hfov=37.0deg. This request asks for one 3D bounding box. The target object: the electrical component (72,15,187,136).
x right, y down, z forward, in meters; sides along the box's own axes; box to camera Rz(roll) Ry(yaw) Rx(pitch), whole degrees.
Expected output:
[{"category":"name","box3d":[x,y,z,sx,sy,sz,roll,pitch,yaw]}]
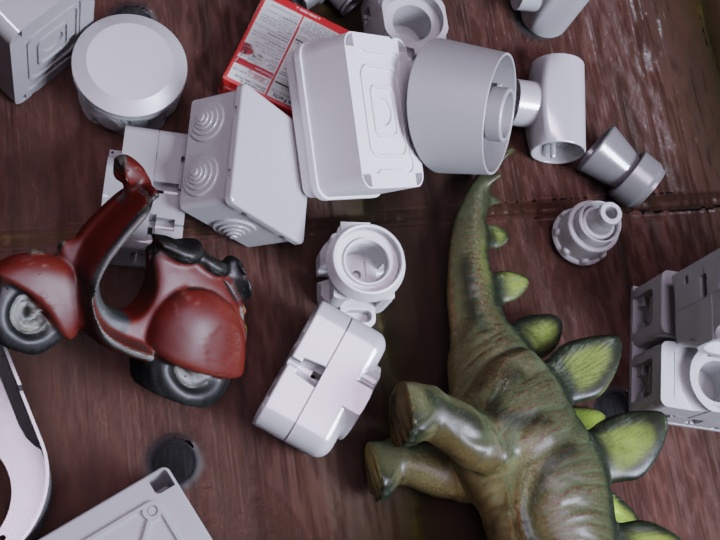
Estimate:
[{"category":"electrical component","box3d":[-0.167,-0.139,0.779,0.080,0.051,0.080,4,72,-12]}]

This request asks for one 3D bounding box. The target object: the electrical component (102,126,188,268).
[{"category":"electrical component","box3d":[-0.151,-0.050,0.755,0.056,0.050,0.089,7,71,-12]}]

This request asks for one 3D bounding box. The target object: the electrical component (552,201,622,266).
[{"category":"electrical component","box3d":[0.179,-0.033,0.822,0.048,0.062,0.048,4,72,-12]}]

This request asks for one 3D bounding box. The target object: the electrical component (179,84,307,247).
[{"category":"electrical component","box3d":[-0.080,-0.070,0.756,0.048,0.100,0.099,-7,68,29]}]

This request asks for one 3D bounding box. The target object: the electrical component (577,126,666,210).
[{"category":"electrical component","box3d":[0.208,-0.080,0.854,0.055,0.045,0.045,39,68,0]}]

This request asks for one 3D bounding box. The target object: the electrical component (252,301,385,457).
[{"category":"electrical component","box3d":[-0.025,0.077,0.737,0.059,0.054,0.095,30,79,-3]}]

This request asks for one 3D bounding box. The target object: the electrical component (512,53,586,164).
[{"category":"electrical component","box3d":[0.140,-0.130,0.853,0.079,0.044,0.077,7,71,-12]}]

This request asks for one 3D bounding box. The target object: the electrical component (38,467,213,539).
[{"category":"electrical component","box3d":[-0.139,0.198,0.666,0.109,0.056,0.108,-29,69,-20]}]

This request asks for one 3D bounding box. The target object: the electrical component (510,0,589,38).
[{"category":"electrical component","box3d":[0.147,-0.226,0.868,0.079,0.077,0.043,3,73,-12]}]

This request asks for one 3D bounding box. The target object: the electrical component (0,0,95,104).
[{"category":"electrical component","box3d":[-0.231,-0.176,0.742,0.057,0.113,0.078,45,69,0]}]

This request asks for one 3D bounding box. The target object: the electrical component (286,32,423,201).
[{"category":"electrical component","box3d":[-0.004,-0.109,0.778,0.078,0.057,0.113,-8,90,-52]}]

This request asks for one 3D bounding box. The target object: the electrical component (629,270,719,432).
[{"category":"electrical component","box3d":[0.306,0.069,0.822,0.186,0.060,0.105,9,71,-11]}]

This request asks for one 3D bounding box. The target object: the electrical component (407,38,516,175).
[{"category":"electrical component","box3d":[0.079,-0.119,0.797,0.064,0.099,0.099,10,68,20]}]

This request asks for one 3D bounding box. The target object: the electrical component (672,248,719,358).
[{"category":"electrical component","box3d":[0.309,0.030,0.752,0.150,0.089,0.061,7,71,-11]}]

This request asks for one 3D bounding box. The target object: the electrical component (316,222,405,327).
[{"category":"electrical component","box3d":[0.000,0.000,0.772,0.058,0.057,0.078,2,73,-13]}]

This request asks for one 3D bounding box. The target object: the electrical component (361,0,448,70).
[{"category":"electrical component","box3d":[0.036,-0.183,0.839,0.050,0.055,0.089,-4,74,-15]}]
